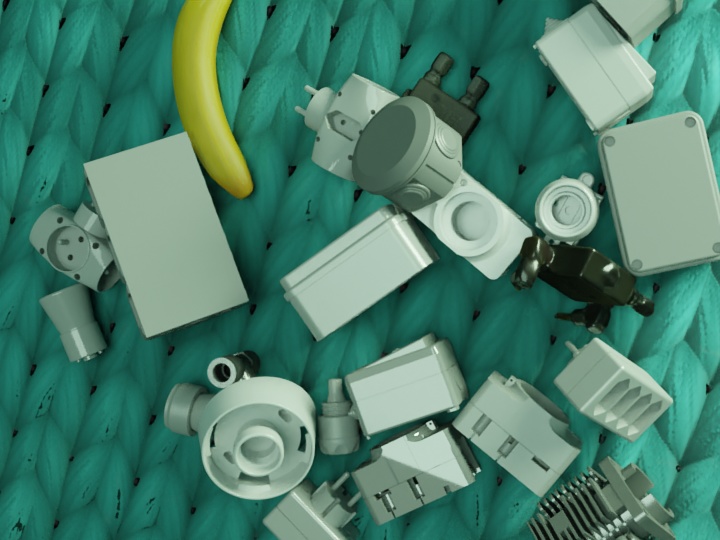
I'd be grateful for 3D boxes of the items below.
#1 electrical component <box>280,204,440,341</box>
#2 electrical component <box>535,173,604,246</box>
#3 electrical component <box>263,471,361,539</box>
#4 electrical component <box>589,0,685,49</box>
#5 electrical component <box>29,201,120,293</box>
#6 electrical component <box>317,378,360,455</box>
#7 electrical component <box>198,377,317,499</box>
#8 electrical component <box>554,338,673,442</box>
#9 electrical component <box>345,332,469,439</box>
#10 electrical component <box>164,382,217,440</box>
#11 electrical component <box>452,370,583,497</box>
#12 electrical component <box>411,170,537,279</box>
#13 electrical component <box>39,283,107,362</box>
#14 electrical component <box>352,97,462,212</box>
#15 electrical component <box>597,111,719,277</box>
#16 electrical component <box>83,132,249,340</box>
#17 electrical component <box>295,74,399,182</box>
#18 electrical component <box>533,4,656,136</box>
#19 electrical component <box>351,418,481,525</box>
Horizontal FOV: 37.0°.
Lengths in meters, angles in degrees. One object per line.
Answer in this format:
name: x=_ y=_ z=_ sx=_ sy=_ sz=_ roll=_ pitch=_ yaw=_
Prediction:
electrical component: x=0.000 y=0.000 z=0.864 sx=0.113 sy=0.078 sz=0.057 roll=-35 pitch=87 yaw=13
electrical component: x=0.161 y=-0.046 z=0.832 sx=0.048 sy=0.055 sz=0.066 roll=30 pitch=99 yaw=11
electrical component: x=-0.028 y=0.202 z=0.896 sx=0.066 sy=0.047 sz=0.076 roll=45 pitch=102 yaw=8
electrical component: x=0.190 y=-0.229 z=0.805 sx=0.057 sy=0.078 sz=0.113 roll=-42 pitch=83 yaw=15
electrical component: x=-0.236 y=-0.034 z=0.939 sx=0.077 sy=0.044 sz=0.079 roll=34 pitch=99 yaw=10
electrical component: x=-0.019 y=0.122 z=0.897 sx=0.035 sy=0.035 sz=0.061 roll=-5 pitch=89 yaw=14
electrical component: x=-0.083 y=0.136 z=0.879 sx=0.099 sy=0.064 sz=0.099 roll=-2 pitch=112 yaw=-6
electrical component: x=0.185 y=0.081 z=0.829 sx=0.047 sy=0.083 sz=0.075 roll=-49 pitch=43 yaw=12
electrical component: x=0.031 y=0.093 z=0.869 sx=0.096 sy=0.062 sz=0.061 roll=-20 pitch=88 yaw=14
electrical component: x=-0.134 y=0.122 z=0.920 sx=0.055 sy=0.045 sz=0.045 roll=11 pitch=95 yaw=14
electrical component: x=0.128 y=0.125 z=0.852 sx=0.089 sy=0.050 sz=0.055 roll=39 pitch=101 yaw=9
electrical component: x=0.090 y=-0.039 z=0.851 sx=0.089 sy=0.056 sz=0.050 roll=41 pitch=101 yaw=9
electrical component: x=-0.250 y=0.048 z=0.949 sx=0.044 sy=0.044 sz=0.065 roll=-22 pitch=92 yaw=14
electrical component: x=0.037 y=-0.088 z=0.825 sx=0.080 sy=0.051 sz=0.080 roll=-26 pitch=50 yaw=36
electrical component: x=0.229 y=-0.057 z=0.814 sx=0.078 sy=0.057 sz=0.113 roll=-12 pitch=90 yaw=14
electrical component: x=-0.163 y=-0.026 z=0.900 sx=0.089 sy=0.062 sz=0.150 roll=-20 pitch=88 yaw=-14
electrical component: x=-0.018 y=-0.124 z=0.880 sx=0.079 sy=0.043 sz=0.077 roll=32 pitch=104 yaw=20
electrical component: x=0.178 y=-0.159 z=0.820 sx=0.061 sy=0.062 sz=0.096 roll=-35 pitch=84 yaw=13
electrical component: x=0.044 y=0.160 z=0.875 sx=0.089 sy=0.050 sz=0.055 roll=-28 pitch=86 yaw=14
